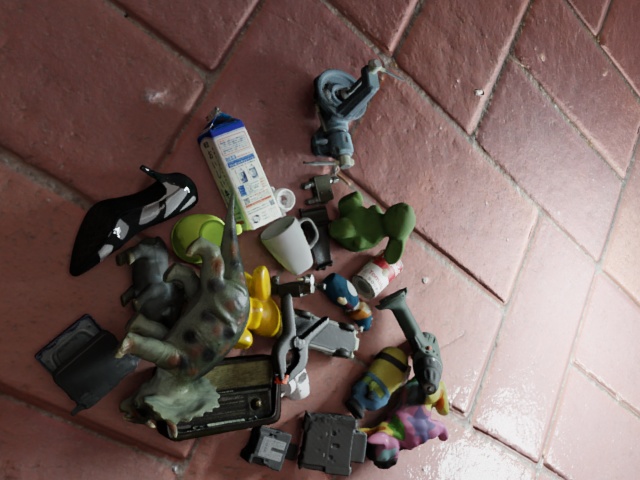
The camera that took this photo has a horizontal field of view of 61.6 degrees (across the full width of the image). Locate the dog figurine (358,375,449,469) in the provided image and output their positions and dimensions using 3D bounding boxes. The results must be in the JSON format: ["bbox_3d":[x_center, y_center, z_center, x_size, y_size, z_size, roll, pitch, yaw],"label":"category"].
[{"bbox_3d":[0.175,0.398,1.194,0.219,0.108,0.191,1,87,-29],"label":"dog figurine"}]

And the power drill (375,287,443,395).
[{"bbox_3d":[0.206,0.212,1.185,0.086,0.232,0.207,-36,87,15],"label":"power drill"}]

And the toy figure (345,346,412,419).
[{"bbox_3d":[0.129,0.311,1.186,0.180,0.082,0.089,-35,106,-27],"label":"toy figure"}]

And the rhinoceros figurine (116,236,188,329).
[{"bbox_3d":[-0.290,0.090,0.951,0.112,0.073,0.190,-16,94,-40],"label":"rhinoceros figurine"}]

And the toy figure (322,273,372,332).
[{"bbox_3d":[0.066,0.138,1.169,0.154,0.058,0.064,47,46,-18],"label":"toy figure"}]

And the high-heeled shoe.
[{"bbox_3d":[-0.323,-0.024,0.954,0.248,0.086,0.145,-54,145,-5],"label":"high-heeled shoe"}]

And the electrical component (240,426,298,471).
[{"bbox_3d":[-0.090,0.412,1.060,0.119,0.048,0.075,31,71,-24],"label":"electrical component"}]

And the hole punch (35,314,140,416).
[{"bbox_3d":[-0.384,0.198,0.883,0.142,0.092,0.115,-45,138,-29],"label":"hole punch"}]

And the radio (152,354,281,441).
[{"bbox_3d":[-0.186,0.285,0.992,0.229,0.073,0.131,1,81,-31],"label":"radio"}]

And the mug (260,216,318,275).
[{"bbox_3d":[-0.052,0.010,1.096,0.109,0.081,0.107,-34,114,-13],"label":"mug"}]

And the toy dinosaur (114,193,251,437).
[{"bbox_3d":[-0.190,0.133,0.873,0.192,0.131,0.405,40,77,-19],"label":"toy dinosaur"}]

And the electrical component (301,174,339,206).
[{"bbox_3d":[0.005,-0.109,1.174,0.094,0.021,0.063,-17,96,-33],"label":"electrical component"}]

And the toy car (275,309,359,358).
[{"bbox_3d":[-0.001,0.197,1.129,0.201,0.056,0.073,22,69,-30],"label":"toy car"}]

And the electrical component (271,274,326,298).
[{"bbox_3d":[-0.049,0.091,1.086,0.078,0.102,0.045,-12,96,-57],"label":"electrical component"}]

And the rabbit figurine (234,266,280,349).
[{"bbox_3d":[-0.144,0.132,1.024,0.173,0.122,0.162,24,60,-47],"label":"rabbit figurine"}]

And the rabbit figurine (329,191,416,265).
[{"bbox_3d":[0.128,-0.021,1.145,0.159,0.170,0.121,57,41,-29],"label":"rabbit figurine"}]

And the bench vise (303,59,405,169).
[{"bbox_3d":[0.054,-0.271,1.103,0.129,0.240,0.223,10,65,-27],"label":"bench vise"}]

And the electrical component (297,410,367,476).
[{"bbox_3d":[0.026,0.414,1.098,0.134,0.058,0.115,7,82,-4],"label":"electrical component"}]

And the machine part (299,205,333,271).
[{"bbox_3d":[-0.002,-0.003,1.153,0.084,0.039,0.138,-10,90,-37],"label":"machine part"}]
